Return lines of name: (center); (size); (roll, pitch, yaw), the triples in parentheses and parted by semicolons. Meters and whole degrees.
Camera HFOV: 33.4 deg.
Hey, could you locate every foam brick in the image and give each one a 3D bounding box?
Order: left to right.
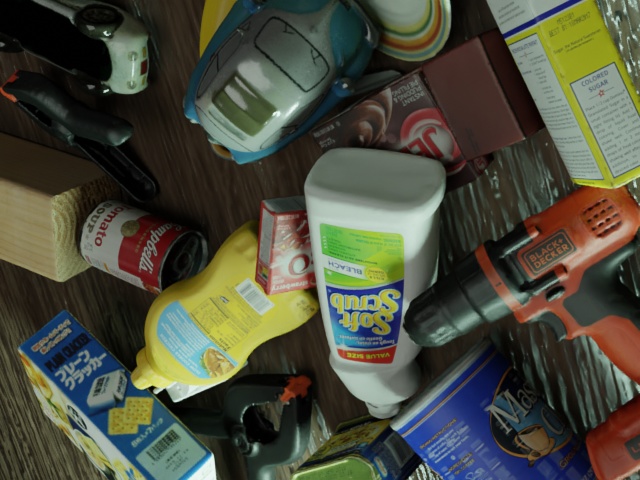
foam brick: (0.117, -0.103, 0.744); (0.053, 0.051, 0.078); (-21, 98, 41)

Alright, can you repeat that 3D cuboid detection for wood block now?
wood block: (-0.302, -0.041, 1.051); (0.206, 0.090, 0.090); (18, 120, 28)

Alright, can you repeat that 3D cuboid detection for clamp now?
clamp: (-0.218, -0.098, 0.976); (0.172, 0.039, 0.120); (32, 154, 27)
clamp: (-0.074, 0.182, 1.025); (0.164, 0.036, 0.210); (41, 133, 12)

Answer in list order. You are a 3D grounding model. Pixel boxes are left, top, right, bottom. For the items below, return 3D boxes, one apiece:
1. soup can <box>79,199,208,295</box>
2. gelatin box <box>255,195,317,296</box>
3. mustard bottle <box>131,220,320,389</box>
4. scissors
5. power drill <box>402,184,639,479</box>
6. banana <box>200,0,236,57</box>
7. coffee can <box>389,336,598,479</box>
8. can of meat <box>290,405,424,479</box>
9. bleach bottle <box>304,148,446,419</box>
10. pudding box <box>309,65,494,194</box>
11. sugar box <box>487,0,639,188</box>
soup can: (-0.164, 0.008, 0.988); (0.102, 0.068, 0.068); (21, 122, 27)
gelatin box: (-0.005, 0.001, 0.857); (0.030, 0.089, 0.073); (43, 133, 49)
mustard bottle: (-0.096, 0.073, 0.935); (0.192, 0.058, 0.096); (-38, 103, 20)
scissors: (-0.029, -0.128, 0.861); (0.202, 0.016, 0.096); (-28, 94, 40)
power drill: (0.175, 0.074, 0.747); (0.185, 0.057, 0.187); (-34, 93, 17)
banana: (-0.059, -0.184, 0.831); (0.070, 0.037, 0.198); (42, 122, 24)
coffee can: (0.138, 0.159, 0.818); (0.140, 0.102, 0.103); (48, 130, 8)
can of meat: (0.035, 0.194, 0.921); (0.102, 0.083, 0.057); (-26, 95, 40)
bleach bottle: (0.050, 0.049, 0.832); (0.103, 0.068, 0.251); (10, 133, 21)
pudding box: (0.061, -0.071, 0.803); (0.114, 0.039, 0.090); (-24, 103, 42)
sugar box: (0.155, -0.121, 0.682); (0.048, 0.093, 0.176); (-24, 96, -1)
